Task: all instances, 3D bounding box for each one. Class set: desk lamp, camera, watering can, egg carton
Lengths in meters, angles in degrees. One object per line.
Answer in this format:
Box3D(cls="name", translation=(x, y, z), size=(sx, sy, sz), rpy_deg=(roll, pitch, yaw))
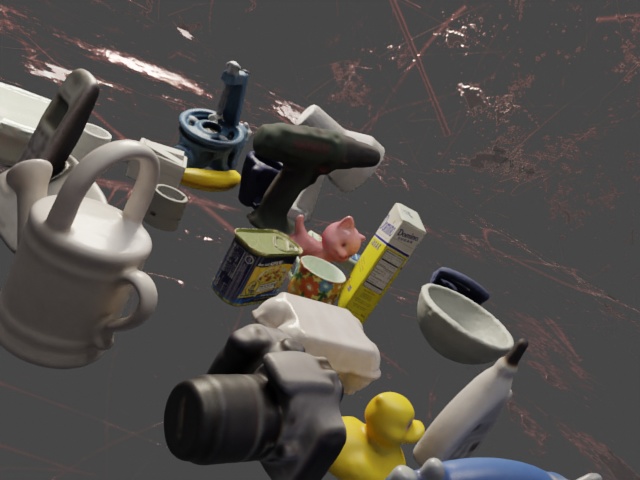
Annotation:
Box3D(cls="desk lamp", translation=(-0.005, -0.143, 1.130), size=(0.204, 0.213, 0.117), rpy_deg=(23, 19, -18))
Box3D(cls="camera", translation=(-0.059, 0.131, 0.487), size=(0.137, 0.101, 0.142), rpy_deg=(13, 24, -41))
Box3D(cls="watering can", translation=(-0.200, -0.002, 0.479), size=(0.173, 0.194, 0.101), rpy_deg=(29, 18, -2))
Box3D(cls="egg carton", translation=(-0.005, 0.119, 0.655), size=(0.151, 0.069, 0.107), rpy_deg=(18, 21, -31))

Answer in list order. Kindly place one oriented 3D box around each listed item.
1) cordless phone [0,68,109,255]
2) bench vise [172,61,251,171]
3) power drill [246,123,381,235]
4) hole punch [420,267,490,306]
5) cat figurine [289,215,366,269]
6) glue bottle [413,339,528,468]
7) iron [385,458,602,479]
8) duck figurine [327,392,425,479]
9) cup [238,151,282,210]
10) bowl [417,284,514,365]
Box3D(cls="cordless phone", translation=(-0.268, -0.078, 0.597), size=(0.147, 0.185, 0.094), rpy_deg=(41, 21, 32))
Box3D(cls="bench vise", translation=(-0.188, -0.234, 1.085), size=(0.121, 0.219, 0.207), rpy_deg=(28, 18, -5))
Box3D(cls="power drill", translation=(-0.027, -0.102, 0.994), size=(0.230, 0.208, 0.075), rpy_deg=(17, 21, -34))
Box3D(cls="hole punch", translation=(0.254, 0.096, 1.079), size=(0.108, 0.091, 0.101), rpy_deg=(31, 18, 5))
Box3D(cls="cat figurine", translation=(0.008, 0.003, 0.911), size=(0.128, 0.117, 0.067), rpy_deg=(24, 18, -16))
Box3D(cls="glue bottle", translation=(0.168, 0.173, 0.604), size=(0.078, 0.173, 0.037), rpy_deg=(10, 26, -45))
Box3D(cls="iron", translation=(0.102, 0.216, 0.436), size=(0.259, 0.141, 0.118), rpy_deg=(20, 20, -28))
Box3D(cls="duck figurine", translation=(0.051, 0.181, 0.544), size=(0.105, 0.086, 0.077), rpy_deg=(23, 19, -18))
Box3D(cls="cup", translation=(-0.113, -0.100, 1.043), size=(0.091, 0.095, 0.118), rpy_deg=(31, 18, 5))
Box3D(cls="bowl", translation=(0.217, 0.146, 0.914), size=(0.167, 0.074, 0.167), rpy_deg=(27, 18, -9))
